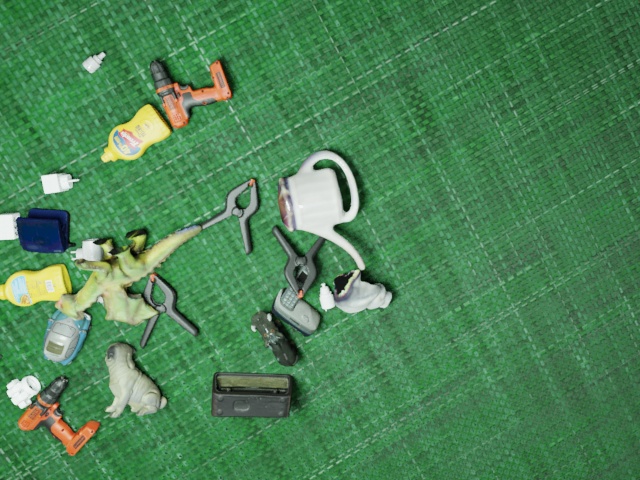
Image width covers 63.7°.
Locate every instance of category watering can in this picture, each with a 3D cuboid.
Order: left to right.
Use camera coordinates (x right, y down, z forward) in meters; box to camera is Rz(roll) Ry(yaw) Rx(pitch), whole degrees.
[{"bbox_3d":[0.004,-0.071,1.420,0.224,0.104,0.348,-11,88,-5],"label":"watering can"}]

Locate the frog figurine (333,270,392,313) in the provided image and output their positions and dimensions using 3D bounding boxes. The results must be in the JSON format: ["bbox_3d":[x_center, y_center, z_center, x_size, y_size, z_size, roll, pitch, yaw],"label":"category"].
[{"bbox_3d":[0.123,0.166,1.471,0.158,0.126,0.135,37,126,-19],"label":"frog figurine"}]

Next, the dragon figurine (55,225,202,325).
[{"bbox_3d":[-0.503,0.110,1.386,0.411,0.124,0.239,-12,112,-13],"label":"dragon figurine"}]
